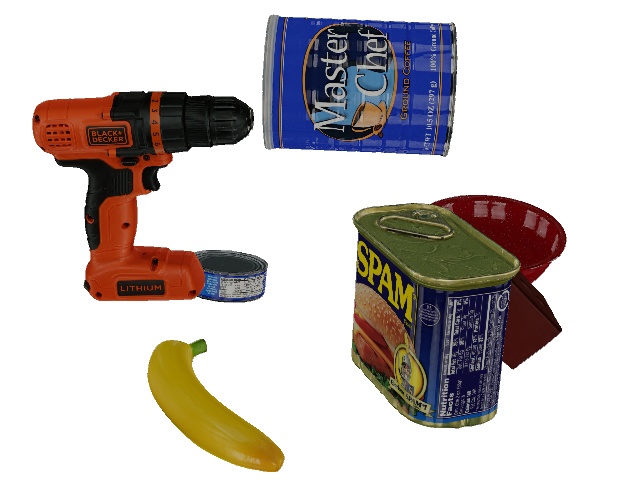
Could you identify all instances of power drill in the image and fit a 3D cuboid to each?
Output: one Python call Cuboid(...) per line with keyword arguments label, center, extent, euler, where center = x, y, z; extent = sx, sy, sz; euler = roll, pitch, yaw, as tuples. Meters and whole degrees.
Cuboid(label="power drill", center=(-0.145, -0.040, 0.925), extent=(0.184, 0.188, 0.057), euler=(-1, 27, 4))

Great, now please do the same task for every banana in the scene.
Cuboid(label="banana", center=(-0.094, 0.124, 0.844), extent=(0.069, 0.037, 0.198), euler=(-9, 28, -22))

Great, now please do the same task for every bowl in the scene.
Cuboid(label="bowl", center=(0.174, 0.012, 1.124), extent=(0.162, 0.055, 0.162), euler=(0, 31, 0))

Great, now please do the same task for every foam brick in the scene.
Cuboid(label="foam brick", center=(0.139, 0.050, 0.824), extent=(0.078, 0.051, 0.053), euler=(43, 15, -24))

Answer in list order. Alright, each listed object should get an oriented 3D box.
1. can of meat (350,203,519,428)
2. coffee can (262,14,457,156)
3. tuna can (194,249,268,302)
Cuboid(label="can of meat", center=(0.054, 0.037, 0.550), extent=(0.057, 0.084, 0.102), euler=(-7, 23, -20))
Cuboid(label="coffee can", center=(0.029, -0.118, 0.819), extent=(0.140, 0.103, 0.103), euler=(3, 0, 1))
Cuboid(label="tuna can", center=(-0.099, 0.037, 1.127), extent=(0.086, 0.034, 0.086), euler=(6, 14, -2))
